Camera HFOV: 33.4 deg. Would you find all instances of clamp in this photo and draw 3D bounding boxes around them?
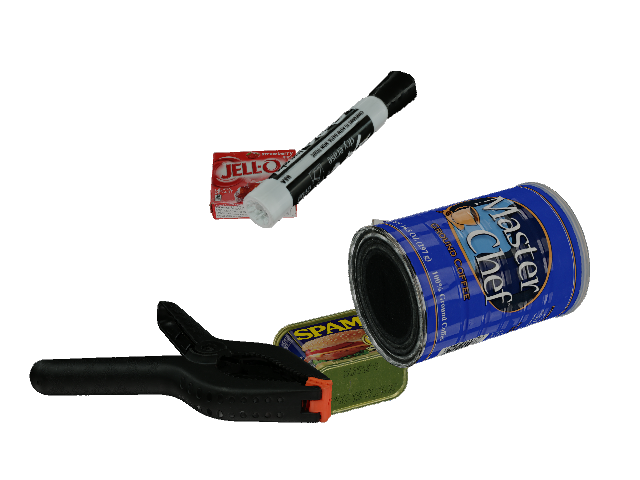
[{"bbox_3d":[-0.083,0.091,0.792,0.210,0.036,0.164,8,19,20],"label":"clamp"}]

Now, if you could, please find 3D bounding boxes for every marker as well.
[{"bbox_3d":[0.008,-0.048,0.523,0.020,0.020,0.121,0,36,50],"label":"marker"}]

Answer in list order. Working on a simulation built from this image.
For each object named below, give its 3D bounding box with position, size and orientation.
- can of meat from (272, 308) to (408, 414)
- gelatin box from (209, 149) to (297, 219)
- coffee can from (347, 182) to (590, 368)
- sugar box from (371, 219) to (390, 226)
[{"bbox_3d":[0.019,0.111,0.974,0.102,0.057,0.084,-12,25,-20],"label":"can of meat"},{"bbox_3d":[-0.069,-0.059,1.110,0.089,0.073,0.030,-1,-40,1],"label":"gelatin box"},{"bbox_3d":[0.105,0.023,0.765,0.140,0.103,0.103,-15,6,-23],"label":"coffee can"},{"bbox_3d":[0.138,0.035,1.189,0.176,0.093,0.048,6,22,-1],"label":"sugar box"}]
